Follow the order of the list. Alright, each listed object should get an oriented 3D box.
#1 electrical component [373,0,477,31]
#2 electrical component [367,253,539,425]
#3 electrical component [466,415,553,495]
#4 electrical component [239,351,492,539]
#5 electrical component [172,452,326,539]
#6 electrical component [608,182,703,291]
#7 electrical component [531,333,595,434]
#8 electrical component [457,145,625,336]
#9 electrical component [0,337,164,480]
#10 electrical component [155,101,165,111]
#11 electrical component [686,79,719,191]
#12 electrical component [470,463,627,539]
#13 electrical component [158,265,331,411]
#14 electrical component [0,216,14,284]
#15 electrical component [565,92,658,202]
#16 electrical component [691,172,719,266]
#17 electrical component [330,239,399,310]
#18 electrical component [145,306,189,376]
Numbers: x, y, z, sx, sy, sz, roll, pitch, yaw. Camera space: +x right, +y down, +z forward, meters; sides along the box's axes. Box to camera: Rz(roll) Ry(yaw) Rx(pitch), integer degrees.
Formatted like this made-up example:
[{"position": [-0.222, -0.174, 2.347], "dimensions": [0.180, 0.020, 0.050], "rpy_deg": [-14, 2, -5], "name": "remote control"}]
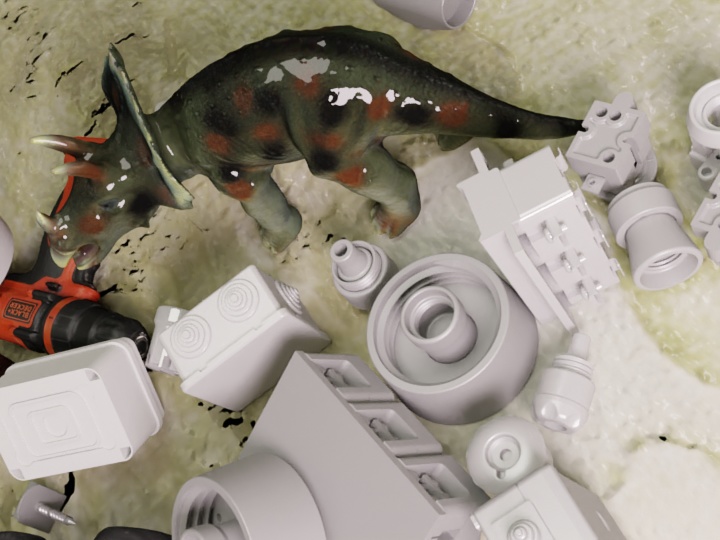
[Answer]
[{"position": [0.060, -0.237, 0.862], "dimensions": [0.077, 0.044, 0.079], "rpy_deg": [27, 79, 36], "name": "electrical component"}, {"position": [0.056, 0.040, 0.703], "dimensions": [0.108, 0.060, 0.108], "rpy_deg": [-13, 59, 22], "name": "electrical component"}, {"position": [0.094, 0.117, 0.640], "dimensions": [0.048, 0.062, 0.048], "rpy_deg": [-13, 59, 22], "name": "electrical component"}, {"position": [0.003, 0.131, 0.670], "dimensions": [0.150, 0.062, 0.089], "rpy_deg": [45, 115, 37], "name": "electrical component"}, {"position": [-0.076, 0.171, 0.659], "dimensions": [0.108, 0.060, 0.108], "rpy_deg": [11, 104, 50], "name": "electrical component"}, {"position": [0.185, -0.021, 0.678], "dimensions": [0.045, 0.045, 0.055], "rpy_deg": [-24, 55, 14], "name": "electrical component"}, {"position": [0.129, 0.068, 0.666], "dimensions": [0.035, 0.035, 0.061], "rpy_deg": [9, 66, 31], "name": "electrical component"}, {"position": [0.116, -0.021, 0.666], "dimensions": [0.063, 0.121, 0.078], "rpy_deg": [-27, 55, 13], "name": "electrical component"}, {"position": [-0.211, 0.101, 0.793], "dimensions": [0.113, 0.078, 0.057], "rpy_deg": [-14, 16, 21], "name": "electrical component"}, {"position": [-0.145, -0.128, 0.916], "dimensions": [0.046, 0.040, 0.040], "rpy_deg": [-12, 59, 16], "name": "electrical component"}, {"position": [0.235, -0.089, 0.682], "dimensions": [0.048, 0.055, 0.066], "rpy_deg": [37, 84, 37], "name": "electrical component"}, {"position": [0.109, 0.150, 0.592], "dimensions": [0.061, 0.096, 0.061], "rpy_deg": [-35, 53, 7], "name": "electrical component"}, {"position": [-0.080, 0.048, 0.749], "dimensions": [0.100, 0.100, 0.048], "rpy_deg": [-37, 66, 5], "name": "electrical component"}, {"position": [-0.336, -0.016, 0.882], "dimensions": [0.099, 0.064, 0.099], "rpy_deg": [-6, 49, 7], "name": "electrical component"}, {"position": [0.168, -0.075, 0.709], "dimensions": [0.048, 0.055, 0.066], "rpy_deg": [21, 76, 35], "name": "electrical component"}, {"position": [0.231, -0.027, 0.650], "dimensions": [0.048, 0.055, 0.066], "rpy_deg": [25, 77, 35], "name": "electrical component"}, {"position": [0.000, 0.000, 0.753], "dimensions": [0.043, 0.062, 0.043], "rpy_deg": [-13, 59, 22], "name": "electrical component"}, {"position": [-0.140, 0.055, 0.813], "dimensions": [0.040, 0.040, 0.046], "rpy_deg": [6, 73, 30], "name": "electrical component"}]
